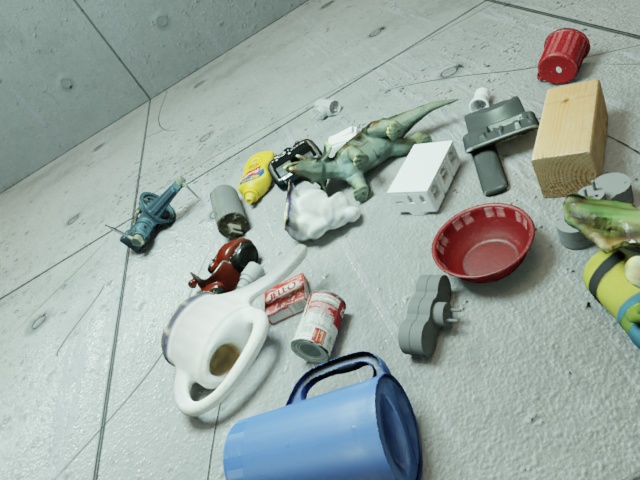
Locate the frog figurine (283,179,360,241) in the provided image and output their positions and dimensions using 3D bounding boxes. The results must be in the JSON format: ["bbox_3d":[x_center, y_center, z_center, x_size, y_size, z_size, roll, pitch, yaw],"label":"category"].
[{"bbox_3d":[0.003,-0.056,1.105,0.159,0.120,0.140,8,30,-3],"label":"frog figurine"}]

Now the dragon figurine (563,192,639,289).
[{"bbox_3d":[0.440,-0.045,0.648,0.243,0.120,0.418,6,30,18],"label":"dragon figurine"}]

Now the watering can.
[{"bbox_3d":[-0.165,0.145,0.947,0.225,0.102,0.353,8,60,45],"label":"watering can"}]
